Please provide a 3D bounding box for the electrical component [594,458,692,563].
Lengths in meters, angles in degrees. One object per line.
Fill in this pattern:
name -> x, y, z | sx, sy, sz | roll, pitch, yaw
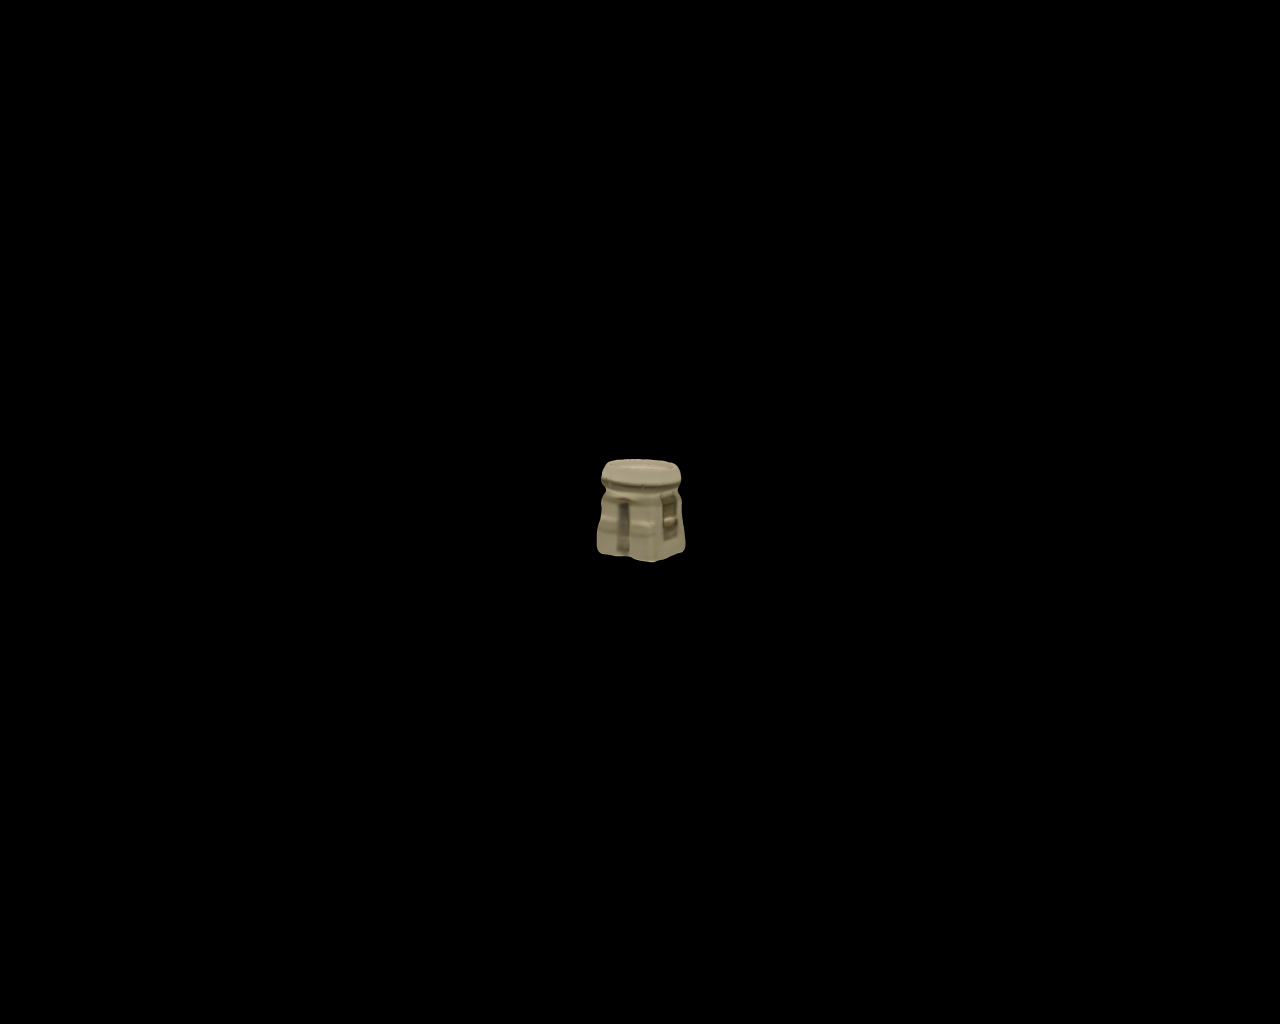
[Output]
electrical component -> 0.001, -0.003, 0.650 | 0.066, 0.055, 0.048 | 8, 14, 35
